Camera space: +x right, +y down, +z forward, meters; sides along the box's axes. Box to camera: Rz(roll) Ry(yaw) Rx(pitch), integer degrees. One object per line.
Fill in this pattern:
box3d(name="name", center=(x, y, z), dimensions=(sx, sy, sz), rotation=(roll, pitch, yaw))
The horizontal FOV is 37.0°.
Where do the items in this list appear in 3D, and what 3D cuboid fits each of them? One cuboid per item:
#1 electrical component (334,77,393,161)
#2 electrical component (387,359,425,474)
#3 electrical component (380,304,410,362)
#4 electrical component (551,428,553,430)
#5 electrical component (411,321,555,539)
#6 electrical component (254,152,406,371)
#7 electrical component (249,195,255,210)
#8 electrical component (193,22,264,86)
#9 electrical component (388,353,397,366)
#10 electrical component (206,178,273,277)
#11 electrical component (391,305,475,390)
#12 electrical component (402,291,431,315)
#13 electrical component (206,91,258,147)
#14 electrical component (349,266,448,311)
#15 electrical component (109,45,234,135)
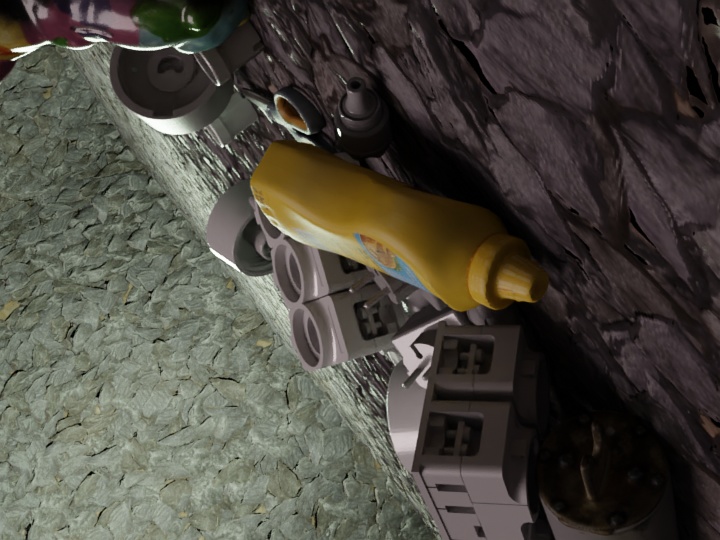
box3d(name="electrical component", center=(0.001, -0.094, 0.648), dimensions=(0.035, 0.035, 0.061), rotation=(49, 168, 24))
box3d(name="electrical component", center=(0.060, 0.120, 0.893), dimensions=(0.108, 0.060, 0.108), rotation=(33, -128, -56))
box3d(name="electrical component", center=(0.000, 0.000, 0.924), dimensions=(0.150, 0.062, 0.089), rotation=(48, 169, 33))
box3d(name="electrical component", center=(0.101, 0.110, 0.819), dimensions=(0.079, 0.063, 0.121), rotation=(41, 165, 55))
box3d(name="electrical component", center=(0.092, 0.130, 0.689), dimensions=(0.186, 0.060, 0.105), rotation=(67, -151, -47))
box3d(name="electrical component", center=(-0.027, -0.004, 0.818), dimensions=(0.089, 0.062, 0.150), rotation=(-22, 83, 64))
box3d(name="electrical component", center=(-0.071, -0.051, 1.138), dimensions=(0.089, 0.050, 0.056), rotation=(57, 170, -22))
box3d(name="electrical component", center=(-0.104, -0.173, 0.844), dimensions=(0.040, 0.046, 0.040), rotation=(52, 171, 12))
box3d(name="electrical component", center=(0.059, 0.079, 0.967), dimensions=(0.055, 0.047, 0.055), rotation=(52, 171, 11))
box3d(name="electrical component", center=(-0.110, -0.043, 1.203), dimensions=(0.060, 0.108, 0.108), rotation=(39, 164, 37))
box3d(name="electrical component", center=(0.055, 0.056, 0.735), dimensions=(0.066, 0.077, 0.047), rotation=(-28, 100, 42))
box3d(name="electrical component", center=(0.048, 0.009, 0.783), dimensions=(0.040, 0.040, 0.046), rotation=(49, 165, 27))
box3d(name="electrical component", center=(-0.130, -0.151, 1.068), dimensions=(0.040, 0.046, 0.040), rotation=(52, 171, 11))
box3d(name="electrical component", center=(0.029, -0.003, 0.712), dimensions=(0.065, 0.077, 0.047), rotation=(46, 168, 42))
box3d(name="electrical component", center=(-0.167, -0.176, 0.985), dimensions=(0.108, 0.108, 0.060), rotation=(51, 177, 16))
